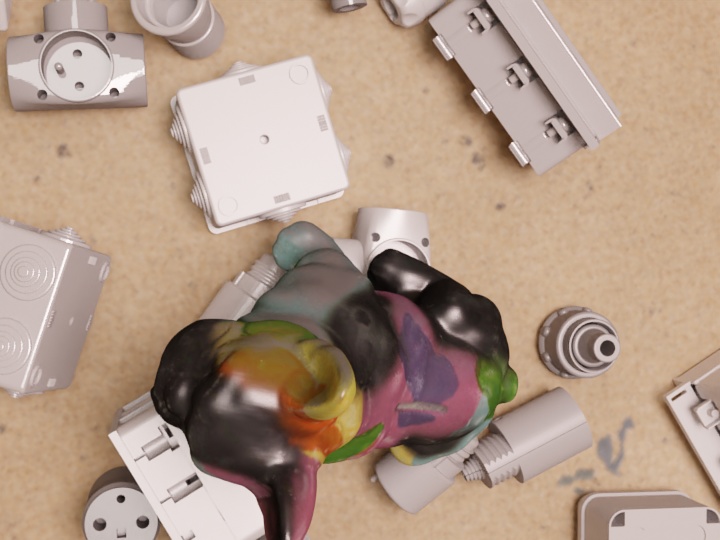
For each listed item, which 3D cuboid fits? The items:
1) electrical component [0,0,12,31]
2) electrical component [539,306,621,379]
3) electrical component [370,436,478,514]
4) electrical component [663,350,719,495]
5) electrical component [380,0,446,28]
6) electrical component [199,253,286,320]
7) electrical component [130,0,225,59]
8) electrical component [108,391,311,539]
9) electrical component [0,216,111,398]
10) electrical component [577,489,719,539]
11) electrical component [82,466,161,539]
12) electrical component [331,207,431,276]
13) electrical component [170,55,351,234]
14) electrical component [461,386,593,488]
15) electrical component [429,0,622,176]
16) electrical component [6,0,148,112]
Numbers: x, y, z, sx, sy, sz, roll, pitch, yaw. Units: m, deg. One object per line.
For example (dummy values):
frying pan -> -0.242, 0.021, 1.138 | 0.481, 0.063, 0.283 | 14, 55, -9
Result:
electrical component -> -0.225, -0.193, 0.612 | 0.047, 0.083, 0.075 | 1, 52, -10
electrical component -> 0.144, 0.047, 0.679 | 0.048, 0.062, 0.048 | 0, 90, -10
electrical component -> 0.045, 0.116, 0.664 | 0.078, 0.040, 0.040 | -41, 97, 11
electrical component -> 0.265, 0.114, 0.701 | 0.079, 0.063, 0.121 | -32, 95, -9
electrical component -> 0.044, -0.180, 0.676 | 0.061, 0.035, 0.035 | -35, 96, -12
electrical component -> -0.065, 0.018, 0.652 | 0.040, 0.040, 0.078 | 36, 84, -8
electrical component -> -0.103, -0.149, 0.633 | 0.044, 0.065, 0.044 | -1, 84, 7
electrical component -> -0.067, 0.150, 0.619 | 0.060, 0.105, 0.186 | -31, 95, -9
electrical component -> -0.183, 0.022, 0.603 | 0.048, 0.099, 0.099 | 17, 87, 3
electrical component -> 0.183, 0.201, 0.688 | 0.078, 0.057, 0.113 | 1, 90, -10
electrical component -> -0.139, 0.142, 0.631 | 0.045, 0.055, 0.045 | 0, 90, -10
electrical component -> 0.000, 0.000, 0.660 | 0.079, 0.044, 0.077 | 5, 89, -16
electrical component -> -0.060, -0.076, 0.649 | 0.100, 0.048, 0.099 | -17, 93, -10
electrical component -> 0.101, 0.111, 0.681 | 0.081, 0.043, 0.043 | -26, 94, -9
electrical component -> 0.102, -0.124, 0.668 | 0.063, 0.078, 0.121 | -34, 96, 20
electrical component -> -0.166, -0.134, 0.632 | 0.077, 0.044, 0.079 | -4, 90, -10
